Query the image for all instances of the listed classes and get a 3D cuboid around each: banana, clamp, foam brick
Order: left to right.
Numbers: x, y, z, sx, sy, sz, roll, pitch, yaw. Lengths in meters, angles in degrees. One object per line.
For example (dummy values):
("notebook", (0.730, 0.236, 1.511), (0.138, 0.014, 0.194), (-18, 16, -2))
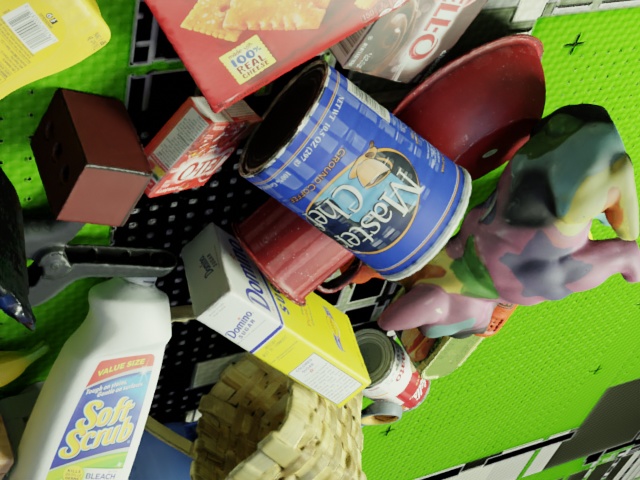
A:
("banana", (-0.310, 0.092, 0.838), (0.197, 0.037, 0.070), (15, 107, -48))
("clamp", (-0.193, 0.013, 0.807), (0.171, 0.039, 0.120), (-27, 127, 2))
("foam brick", (-0.155, -0.055, 0.718), (0.051, 0.078, 0.053), (7, 131, -38))

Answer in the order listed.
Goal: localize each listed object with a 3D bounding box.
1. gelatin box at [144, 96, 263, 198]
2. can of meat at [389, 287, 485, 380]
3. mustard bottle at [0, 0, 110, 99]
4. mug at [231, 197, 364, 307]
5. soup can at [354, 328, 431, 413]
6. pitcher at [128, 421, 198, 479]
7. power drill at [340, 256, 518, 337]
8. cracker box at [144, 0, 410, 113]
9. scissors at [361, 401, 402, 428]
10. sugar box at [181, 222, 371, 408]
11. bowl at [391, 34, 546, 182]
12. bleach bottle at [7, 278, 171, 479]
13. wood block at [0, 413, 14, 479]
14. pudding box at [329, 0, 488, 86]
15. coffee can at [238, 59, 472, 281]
("gelatin box", (-0.087, -0.068, 0.762), (0.073, 0.030, 0.089), (-45, 172, 19))
("can of meat", (0.121, 0.082, 1.095), (0.057, 0.084, 0.102), (0, 137, -37))
("mustard bottle", (-0.225, -0.106, 0.617), (0.191, 0.058, 0.096), (-31, 145, 2))
("mug", (-0.006, 0.001, 0.886), (0.081, 0.093, 0.117), (-40, 126, 7))
("soup can", (0.069, 0.141, 1.149), (0.068, 0.068, 0.102), (-36, 145, 10))
("pitcher", (-0.130, 0.308, 1.061), (0.144, 0.243, 0.149), (-12, 149, -29))
("power drill", (0.123, 0.000, 0.955), (0.187, 0.057, 0.185), (17, 124, -17))
("cracker box", (-0.040, -0.194, 0.626), (0.164, 0.072, 0.213), (-30, 146, 0))
("scissors", (0.023, 0.203, 1.203), (0.096, 0.016, 0.202), (14, 157, -20))
("sugar box", (-0.036, 0.065, 0.906), (0.048, 0.093, 0.176), (-39, 128, 15))
("bowl", (0.125, -0.092, 0.861), (0.162, 0.055, 0.162), (-27, 161, -10))
("bleach bottle", (-0.190, 0.129, 0.883), (0.102, 0.068, 0.251), (11, 103, -34))
("wood block", (-0.364, 0.167, 0.844), (0.205, 0.090, 0.091), (7, 132, -42))
("pudding box", (0.069, -0.169, 0.768), (0.089, 0.039, 0.114), (6, 134, -44))
("coffee can", (0.026, -0.050, 0.784), (0.140, 0.103, 0.103), (35, 115, -20))
